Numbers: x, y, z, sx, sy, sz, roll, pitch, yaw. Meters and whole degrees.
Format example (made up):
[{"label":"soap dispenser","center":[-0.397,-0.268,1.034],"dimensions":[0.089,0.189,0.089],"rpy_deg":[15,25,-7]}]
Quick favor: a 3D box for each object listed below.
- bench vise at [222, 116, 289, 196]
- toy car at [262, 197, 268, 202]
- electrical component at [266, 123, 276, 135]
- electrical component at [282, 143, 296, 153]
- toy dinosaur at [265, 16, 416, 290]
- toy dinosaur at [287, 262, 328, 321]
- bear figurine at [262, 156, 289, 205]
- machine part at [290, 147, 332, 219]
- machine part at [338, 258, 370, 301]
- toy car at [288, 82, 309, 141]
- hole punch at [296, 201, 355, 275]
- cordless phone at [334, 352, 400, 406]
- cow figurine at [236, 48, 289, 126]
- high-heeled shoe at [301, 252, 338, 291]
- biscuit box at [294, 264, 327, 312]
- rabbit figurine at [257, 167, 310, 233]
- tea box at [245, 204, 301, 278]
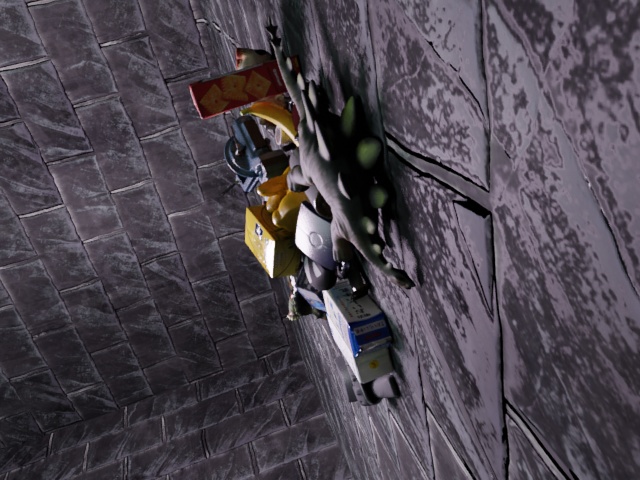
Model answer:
[{"label":"bench vise","center":[-0.154,-0.171,1.296],"dimensions":[0.223,0.129,0.240],"rpy_deg":[54,151,2]},{"label":"toy car","center":[-0.115,-0.138,1.543],"dimensions":[0.109,0.103,0.161],"rpy_deg":[-121,28,-64]},{"label":"electrical component","center":[-0.072,-0.257,1.193],"dimensions":[0.063,0.094,0.021],"rpy_deg":[-32,68,42]},{"label":"electrical component","center":[-0.084,-0.260,1.306],"dimensions":[0.078,0.045,0.102],"rpy_deg":[168,79,-81]},{"label":"toy dinosaur","center":[0.018,-0.129,0.819],"dimensions":[0.471,0.105,0.198],"rpy_deg":[59,159,19]},{"label":"toy dinosaur","center":[-0.055,0.101,1.652],"dimensions":[0.192,0.131,0.405],"rpy_deg":[102,155,-48]},{"label":"bear figurine","center":[-0.091,-0.113,1.394],"dimensions":[0.195,0.132,0.120],"rpy_deg":[76,170,-61]},{"label":"machine part","center":[0.000,-0.115,1.002],"dimensions":[0.243,0.079,0.079],"rpy_deg":[-118,13,-51]},{"label":"machine part","center":[0.062,0.059,1.097],"dimensions":[0.084,0.039,0.139],"rpy_deg":[95,160,-47]},{"label":"toy car","center":[-0.027,-0.236,1.002],"dimensions":[0.202,0.053,0.089],"rpy_deg":[-155,59,-82]},{"label":"hole punch","center":[0.013,-0.011,1.030],"dimensions":[0.116,0.092,0.142],"rpy_deg":[-121,35,-46]},{"label":"cordless phone","center":[0.111,0.292,1.190],"dimensions":[0.184,0.089,0.146],"rpy_deg":[132,120,-67]},{"label":"cow figurine","center":[-0.132,-0.354,1.252],"dimensions":[0.085,0.127,0.195],"rpy_deg":[100,165,-69]},{"label":"high-heeled shoe","center":[-0.002,-0.004,1.162],"dimensions":[0.145,0.086,0.249],"rpy_deg":[112,155,-64]},{"label":"biscuit box","center":[-0.001,0.123,1.316],"dimensions":[0.202,0.059,0.063],"rpy_deg":[59,-129,-65]},{"label":"rabbit figurine","center":[-0.046,-0.098,1.161],"dimensions":[0.121,0.162,0.173],"rpy_deg":[64,-161,-52]},{"label":"tea box","center":[-0.107,-0.001,1.199],"dimensions":[0.170,0.068,0.098],"rpy_deg":[45,138,51]}]
